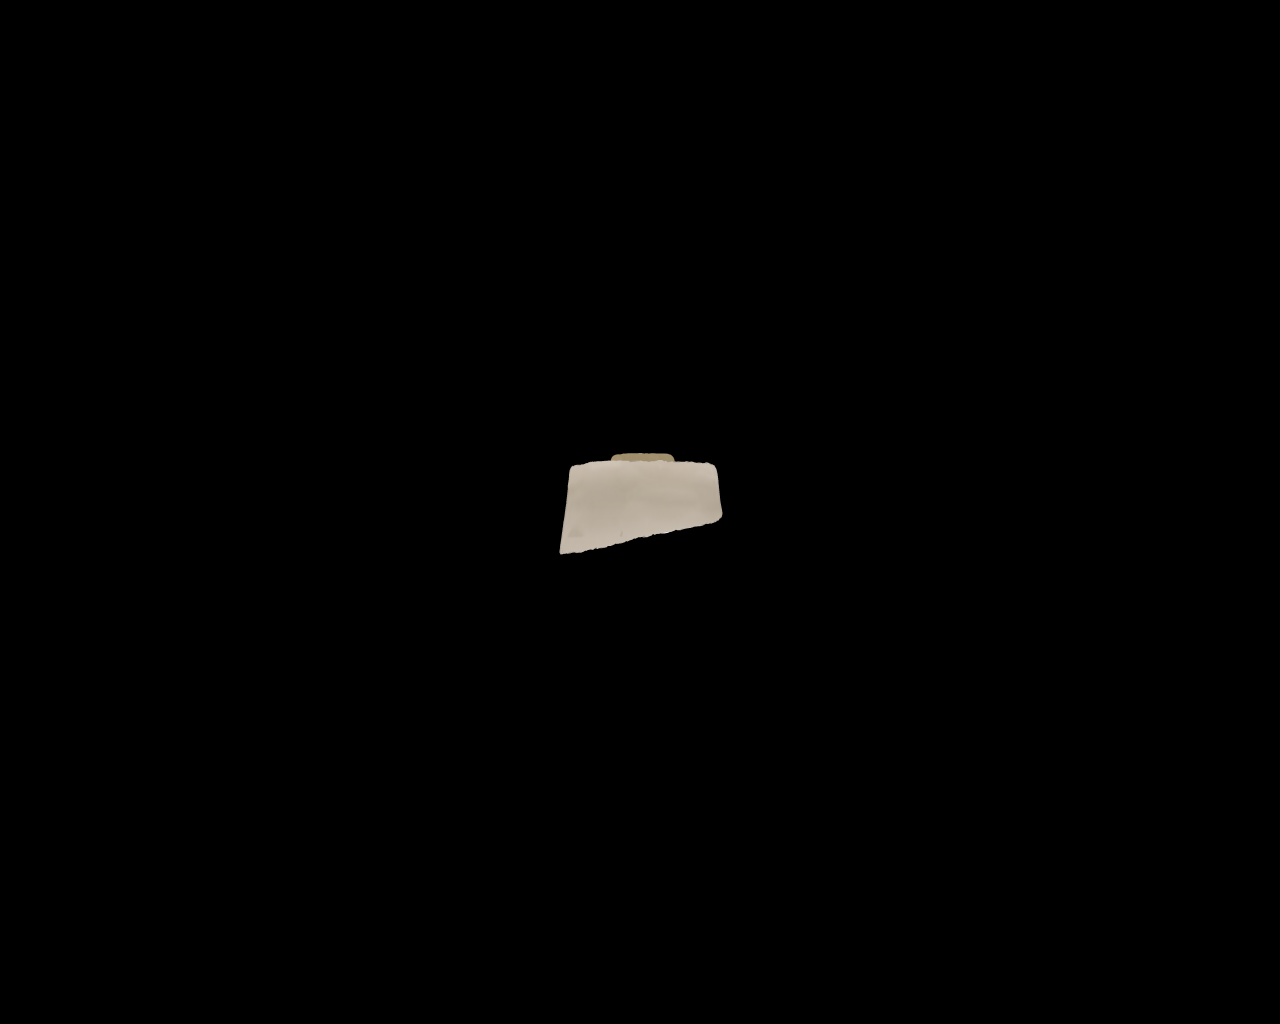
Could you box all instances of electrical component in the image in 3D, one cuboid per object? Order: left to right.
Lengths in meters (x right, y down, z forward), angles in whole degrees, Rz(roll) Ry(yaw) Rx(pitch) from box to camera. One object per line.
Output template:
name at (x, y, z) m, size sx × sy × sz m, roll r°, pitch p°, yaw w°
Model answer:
electrical component at (0.001, -0.003, 0.650) m, size 0.099 × 0.064 × 0.099 m, roll 0°, pitch -4°, yaw 0°
